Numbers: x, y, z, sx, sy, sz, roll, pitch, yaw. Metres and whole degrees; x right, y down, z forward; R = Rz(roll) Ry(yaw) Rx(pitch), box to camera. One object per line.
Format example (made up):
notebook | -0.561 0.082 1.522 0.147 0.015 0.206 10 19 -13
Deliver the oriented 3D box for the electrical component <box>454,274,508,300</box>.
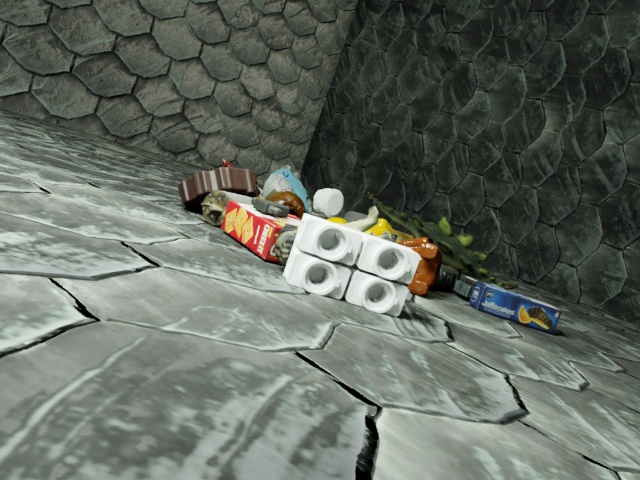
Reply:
electrical component | 0.408 0.134 1.351 0.134 0.058 0.115 17 4 -19

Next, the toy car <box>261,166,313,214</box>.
toy car | -0.097 -0.113 1.401 0.103 0.109 0.162 -4 61 -54

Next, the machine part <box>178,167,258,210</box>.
machine part | -0.232 -0.113 1.231 0.179 0.056 0.179 -11 -9 -2

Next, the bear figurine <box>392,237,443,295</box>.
bear figurine | 0.170 0.036 1.204 0.196 0.120 0.132 19 9 20

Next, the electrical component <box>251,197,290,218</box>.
electrical component | -0.091 -0.060 1.026 0.063 0.021 0.094 11 10 -40

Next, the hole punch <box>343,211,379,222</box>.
hole punch | 0.104 0.001 1.394 0.142 0.116 0.092 20 -22 26

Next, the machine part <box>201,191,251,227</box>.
machine part | -0.178 -0.062 1.190 0.079 0.079 0.243 22 8 26

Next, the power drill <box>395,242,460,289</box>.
power drill | 0.244 0.062 1.388 0.232 0.086 0.208 16 3 -43

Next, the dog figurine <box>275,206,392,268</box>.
dog figurine | 0.021 0.038 0.939 0.191 0.172 0.121 -13 29 -7

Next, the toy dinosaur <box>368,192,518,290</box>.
toy dinosaur | 0.329 0.012 1.479 0.472 0.105 0.198 29 -20 11

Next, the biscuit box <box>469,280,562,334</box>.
biscuit box | 0.456 0.157 1.262 0.203 0.062 0.059 18 7 -6

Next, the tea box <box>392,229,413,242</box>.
tea box | 0.184 0.009 1.592 0.169 0.098 0.068 13 8 -34

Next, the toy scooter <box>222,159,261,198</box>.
toy scooter | -0.223 -0.127 1.370 0.184 0.135 0.075 17 4 -27

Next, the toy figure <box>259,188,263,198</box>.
toy figure | -0.242 -0.118 1.503 0.180 0.089 0.082 8 22 -16

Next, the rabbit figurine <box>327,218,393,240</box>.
rabbit figurine | 0.055 -0.006 1.142 0.163 0.122 0.173 10 -9 38

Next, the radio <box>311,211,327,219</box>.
radio | -0.040 -0.048 1.513 0.230 0.073 0.131 22 7 18
